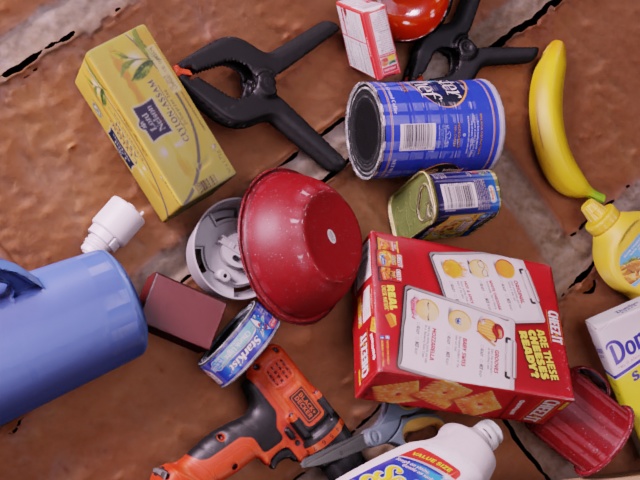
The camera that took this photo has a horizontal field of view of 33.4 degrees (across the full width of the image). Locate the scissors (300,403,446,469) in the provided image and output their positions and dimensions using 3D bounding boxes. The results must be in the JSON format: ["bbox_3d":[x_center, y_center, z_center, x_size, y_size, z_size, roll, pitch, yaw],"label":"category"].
[{"bbox_3d":[0.054,0.179,1.071,0.201,0.016,0.096,8,66,-39],"label":"scissors"}]

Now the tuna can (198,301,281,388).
[{"bbox_3d":[-0.078,0.101,1.034,0.033,0.086,0.086,42,71,-7],"label":"tuna can"}]

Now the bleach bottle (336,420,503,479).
[{"bbox_3d":[0.074,0.243,1.025,0.250,0.068,0.103,-29,48,-29],"label":"bleach bottle"}]

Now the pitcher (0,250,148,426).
[{"bbox_3d":[-0.281,0.090,0.938,0.242,0.149,0.145,-23,87,-24],"label":"pitcher"}]

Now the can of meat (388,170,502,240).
[{"bbox_3d":[0.131,-0.035,1.121,0.083,0.102,0.057,-5,74,-22],"label":"can of meat"}]

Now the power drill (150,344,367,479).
[{"bbox_3d":[-0.056,0.224,1.040,0.187,0.057,0.184,-40,98,-22],"label":"power drill"}]

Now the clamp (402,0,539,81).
[{"bbox_3d":[0.155,-0.225,1.193,0.171,0.039,0.120,-29,90,-21],"label":"clamp"}]

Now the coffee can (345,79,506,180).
[{"bbox_3d":[0.110,-0.117,1.126,0.140,0.103,0.103,-4,83,-20],"label":"coffee can"}]

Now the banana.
[{"bbox_3d":[0.271,-0.131,1.221,0.069,0.037,0.198,-10,85,-33],"label":"banana"}]

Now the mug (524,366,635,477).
[{"bbox_3d":[0.279,0.184,1.149,0.081,0.093,0.117,38,53,-5],"label":"mug"}]

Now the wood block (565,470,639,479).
[{"bbox_3d":[0.305,0.296,1.123,0.205,0.090,0.091,0,80,-25],"label":"wood block"}]

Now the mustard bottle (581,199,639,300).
[{"bbox_3d":[0.368,0.025,1.216,0.191,0.058,0.096,44,75,-8],"label":"mustard bottle"}]

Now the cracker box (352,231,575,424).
[{"bbox_3d":[0.140,0.092,1.095,0.213,0.072,0.164,11,54,-17],"label":"cracker box"}]

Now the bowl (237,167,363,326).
[{"bbox_3d":[-0.007,0.001,1.053,0.161,0.055,0.162,18,65,-46],"label":"bowl"}]

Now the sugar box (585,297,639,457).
[{"bbox_3d":[0.370,0.153,1.178,0.093,0.048,0.176,-24,100,1],"label":"sugar box"}]

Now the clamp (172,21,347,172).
[{"bbox_3d":[-0.058,-0.167,1.094,0.209,0.036,0.164,11,75,-32],"label":"clamp"}]

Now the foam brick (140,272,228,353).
[{"bbox_3d":[-0.137,0.071,1.036,0.078,0.053,0.051,25,74,-14],"label":"foam brick"}]

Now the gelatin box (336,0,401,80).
[{"bbox_3d":[0.050,-0.212,1.113,0.030,0.089,0.073,-20,114,-11],"label":"gelatin box"}]
